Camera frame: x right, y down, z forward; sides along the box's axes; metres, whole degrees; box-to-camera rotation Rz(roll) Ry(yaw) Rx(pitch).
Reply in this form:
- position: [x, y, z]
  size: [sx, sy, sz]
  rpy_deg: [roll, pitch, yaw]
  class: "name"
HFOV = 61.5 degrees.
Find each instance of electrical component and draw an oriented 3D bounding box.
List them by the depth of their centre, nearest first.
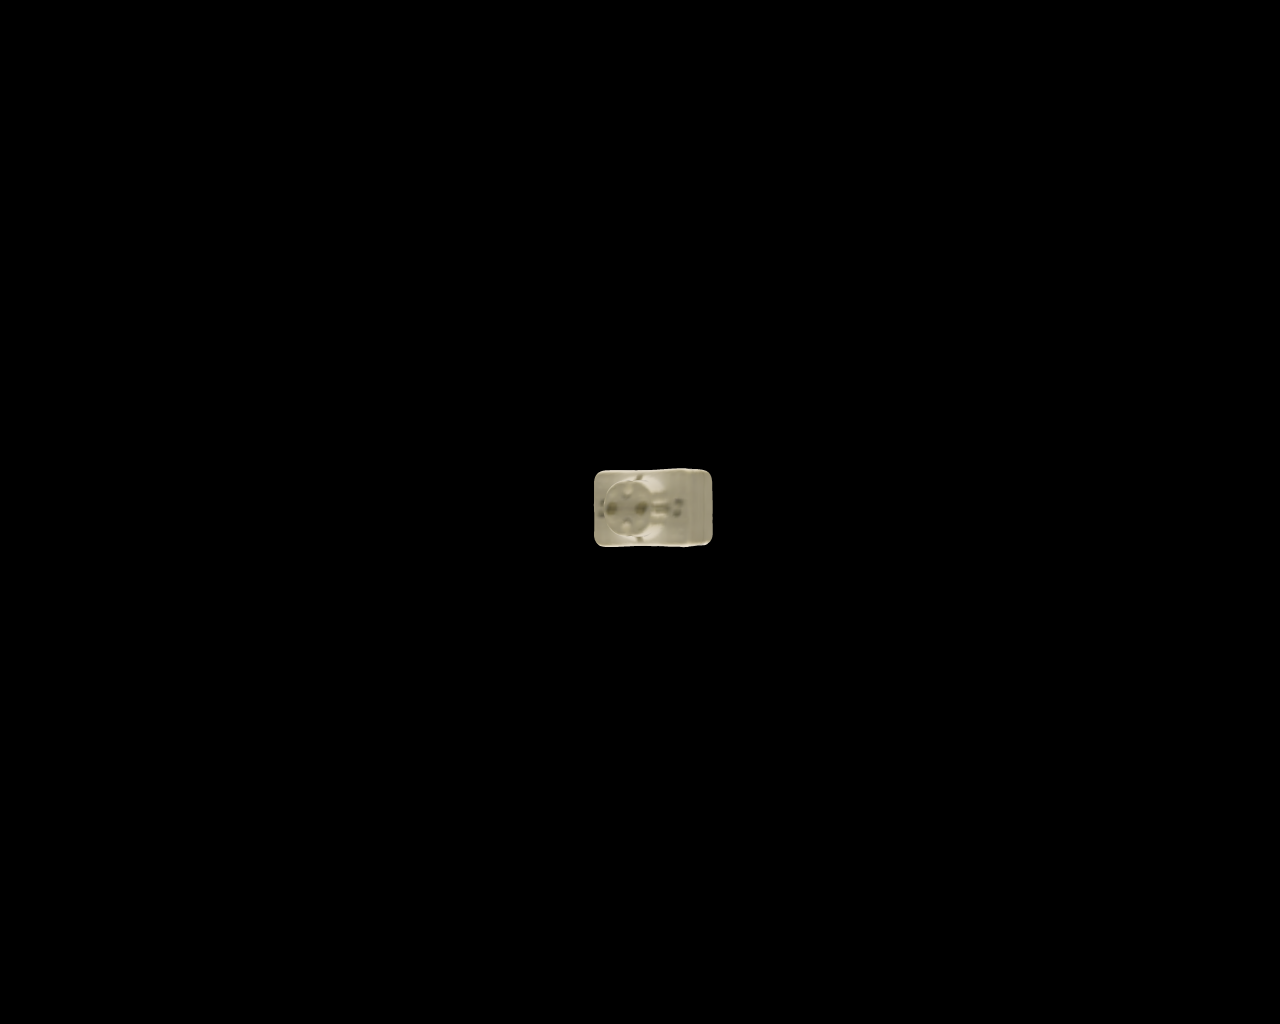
- position: [0.001, -0.003, 0.650]
  size: [0.066, 0.047, 0.077]
  rpy_deg: [0, 0, 25]
  class: "electrical component"
